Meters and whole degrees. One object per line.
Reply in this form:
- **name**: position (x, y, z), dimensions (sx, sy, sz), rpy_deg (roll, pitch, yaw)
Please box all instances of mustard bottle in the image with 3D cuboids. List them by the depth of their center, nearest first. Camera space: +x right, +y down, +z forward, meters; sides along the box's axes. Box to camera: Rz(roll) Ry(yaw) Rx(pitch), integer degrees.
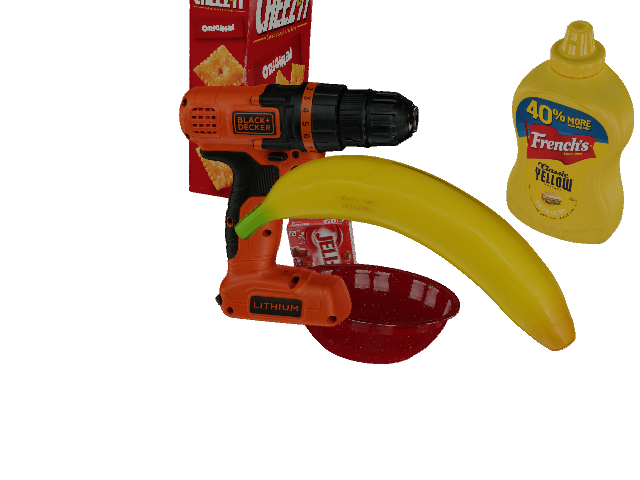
- **mustard bottle**: position (0.201, -0.089, 0.856), dimensions (0.096, 0.191, 0.058), rpy_deg (25, 50, 30)

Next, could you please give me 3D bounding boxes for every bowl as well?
- **bowl**: position (0.047, 0.072, 0.997), dimensions (0.162, 0.055, 0.162), rpy_deg (6, 17, -2)

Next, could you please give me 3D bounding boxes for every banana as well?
- **banana**: position (0.053, -0.004, 0.591), dimensions (0.198, 0.070, 0.037), rpy_deg (20, 9, 14)

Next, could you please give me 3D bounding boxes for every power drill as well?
- **power drill**: position (-0.015, -0.030, 0.826), dimensions (0.185, 0.188, 0.057), rpy_deg (4, 18, 17)

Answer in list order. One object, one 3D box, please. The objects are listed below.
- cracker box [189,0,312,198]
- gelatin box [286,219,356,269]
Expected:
- **cracker box**: position (-0.066, -0.165, 1.064), dimensions (0.072, 0.214, 0.164), rpy_deg (11, 21, 18)
- **gelatin box**: position (0.003, 0.014, 1.244), dimensions (0.073, 0.089, 0.030), rpy_deg (-4, 28, 8)
